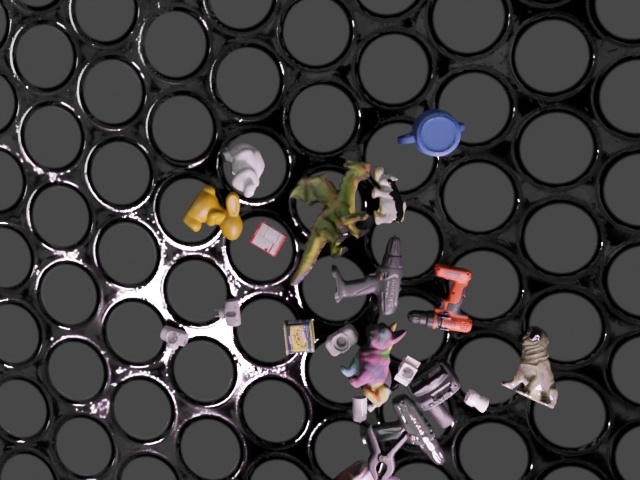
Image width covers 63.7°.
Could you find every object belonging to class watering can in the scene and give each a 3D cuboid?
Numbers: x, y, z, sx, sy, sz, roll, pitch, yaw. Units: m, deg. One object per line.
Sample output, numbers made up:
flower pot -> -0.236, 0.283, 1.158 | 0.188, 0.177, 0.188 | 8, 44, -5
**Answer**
watering can -> 0.105, 0.804, 1.534 | 0.346, 0.104, 0.225 | -39, -93, 8

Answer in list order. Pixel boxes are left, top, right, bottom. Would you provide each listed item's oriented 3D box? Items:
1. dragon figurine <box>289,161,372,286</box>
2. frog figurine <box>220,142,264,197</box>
dragon figurine -> 0.005, -0.076, 1.513 | 0.408, 0.121, 0.246 | -39, -109, 11
frog figurine -> -0.207, -0.203, 1.484 | 0.123, 0.134, 0.162 | -20, -141, -19
